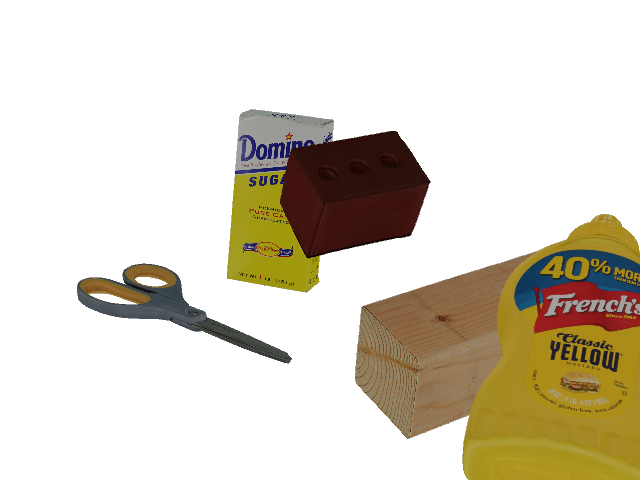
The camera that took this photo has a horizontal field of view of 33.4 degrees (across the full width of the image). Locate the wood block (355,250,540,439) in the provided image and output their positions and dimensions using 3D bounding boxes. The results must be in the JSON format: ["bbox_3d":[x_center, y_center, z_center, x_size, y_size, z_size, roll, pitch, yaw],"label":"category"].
[{"bbox_3d":[0.144,0.089,0.965,0.205,0.090,0.091,-15,36,-26],"label":"wood block"}]

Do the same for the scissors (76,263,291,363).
[{"bbox_3d":[-0.103,0.056,0.884,0.202,0.016,0.096,13,24,15],"label":"scissors"}]

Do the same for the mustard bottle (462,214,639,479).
[{"bbox_3d":[0.138,0.052,0.554,0.096,0.058,0.191,9,42,15],"label":"mustard bottle"}]

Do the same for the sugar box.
[{"bbox_3d":[-0.042,-0.041,1.099,0.093,0.176,0.048,9,16,15],"label":"sugar box"}]

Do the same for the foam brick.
[{"bbox_3d":[0.020,-0.030,0.686,0.078,0.053,0.051,-13,-37,-23],"label":"foam brick"}]
